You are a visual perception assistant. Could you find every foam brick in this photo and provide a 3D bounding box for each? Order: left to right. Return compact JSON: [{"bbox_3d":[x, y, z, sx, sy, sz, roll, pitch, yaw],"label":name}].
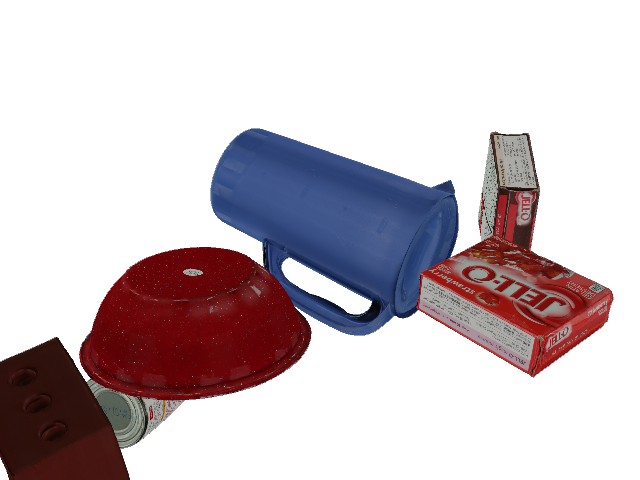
[{"bbox_3d":[-0.138,0.099,0.544,0.053,0.051,0.078,-24,42,-22],"label":"foam brick"}]

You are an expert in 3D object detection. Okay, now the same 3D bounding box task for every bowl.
[{"bbox_3d":[-0.087,0.047,0.736,0.162,0.055,0.162,-2,22,1],"label":"bowl"}]

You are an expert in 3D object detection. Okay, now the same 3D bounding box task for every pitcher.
[{"bbox_3d":[0.006,-0.018,1.086,0.243,0.145,0.149,24,27,24],"label":"pitcher"}]

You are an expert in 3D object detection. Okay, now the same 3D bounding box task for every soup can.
[{"bbox_3d":[-0.157,0.129,0.926,0.069,0.068,0.102,0,16,21],"label":"soup can"}]

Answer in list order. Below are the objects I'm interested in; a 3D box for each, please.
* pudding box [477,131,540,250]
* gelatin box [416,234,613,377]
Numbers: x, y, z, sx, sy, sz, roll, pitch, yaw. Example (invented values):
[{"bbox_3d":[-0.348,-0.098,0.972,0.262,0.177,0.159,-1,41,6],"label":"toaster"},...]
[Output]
[{"bbox_3d":[0.162,-0.031,0.920,0.039,0.090,0.113,4,31,1],"label":"pudding box"},{"bbox_3d":[0.113,0.035,0.627,0.073,0.030,0.089,-24,40,-38],"label":"gelatin box"}]
